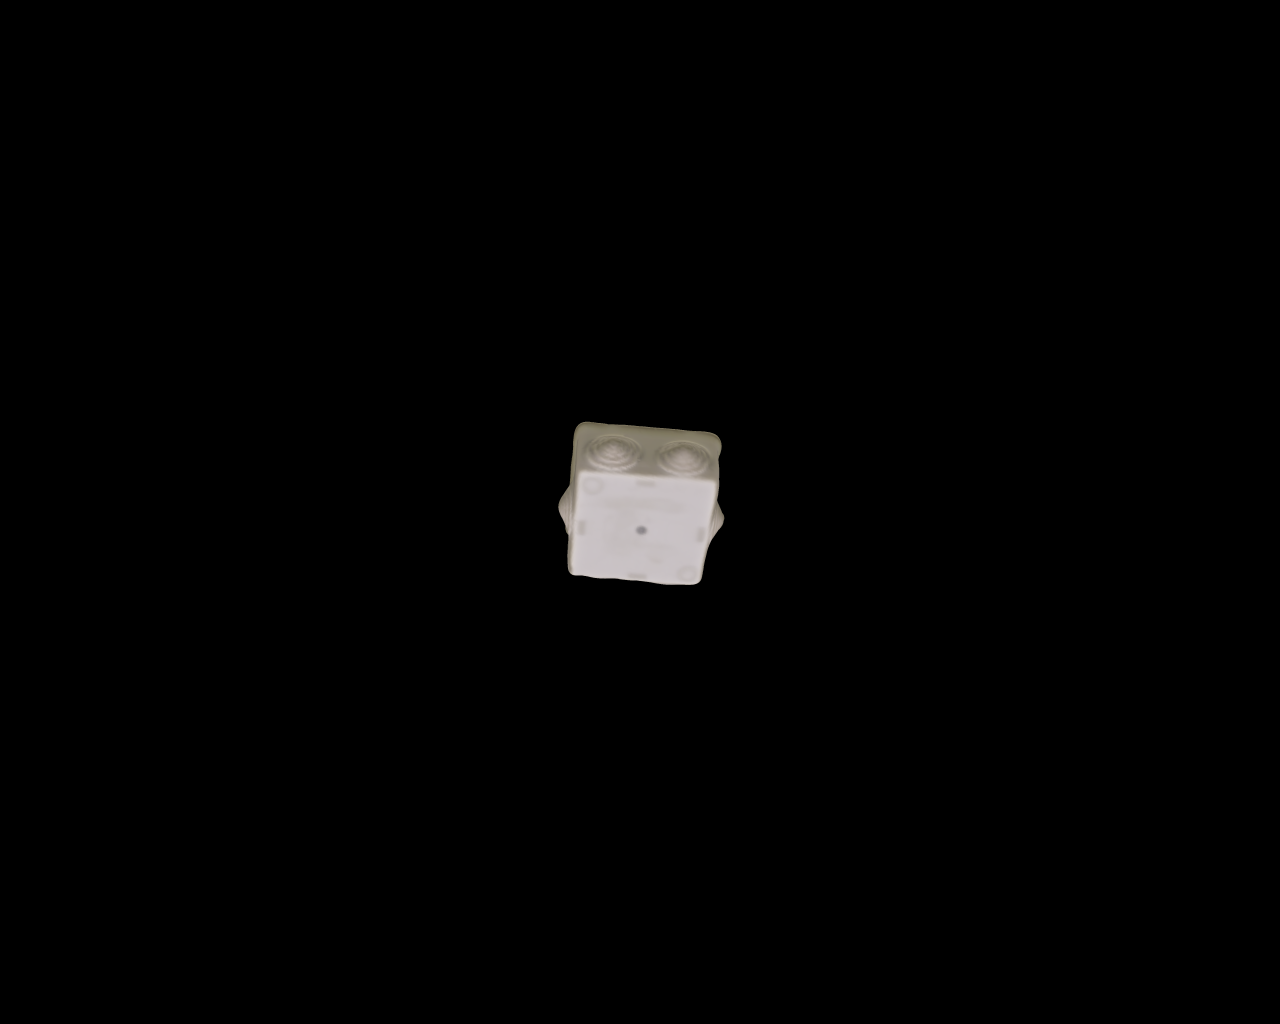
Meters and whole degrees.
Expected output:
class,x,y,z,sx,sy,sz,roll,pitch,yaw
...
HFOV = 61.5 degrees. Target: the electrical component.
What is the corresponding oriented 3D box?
class,x,y,z,sx,sy,sz,roll,pitch,yaw
electrical component,0.001,-0.003,0.650,0.100,0.099,0.048,5,37,-4
